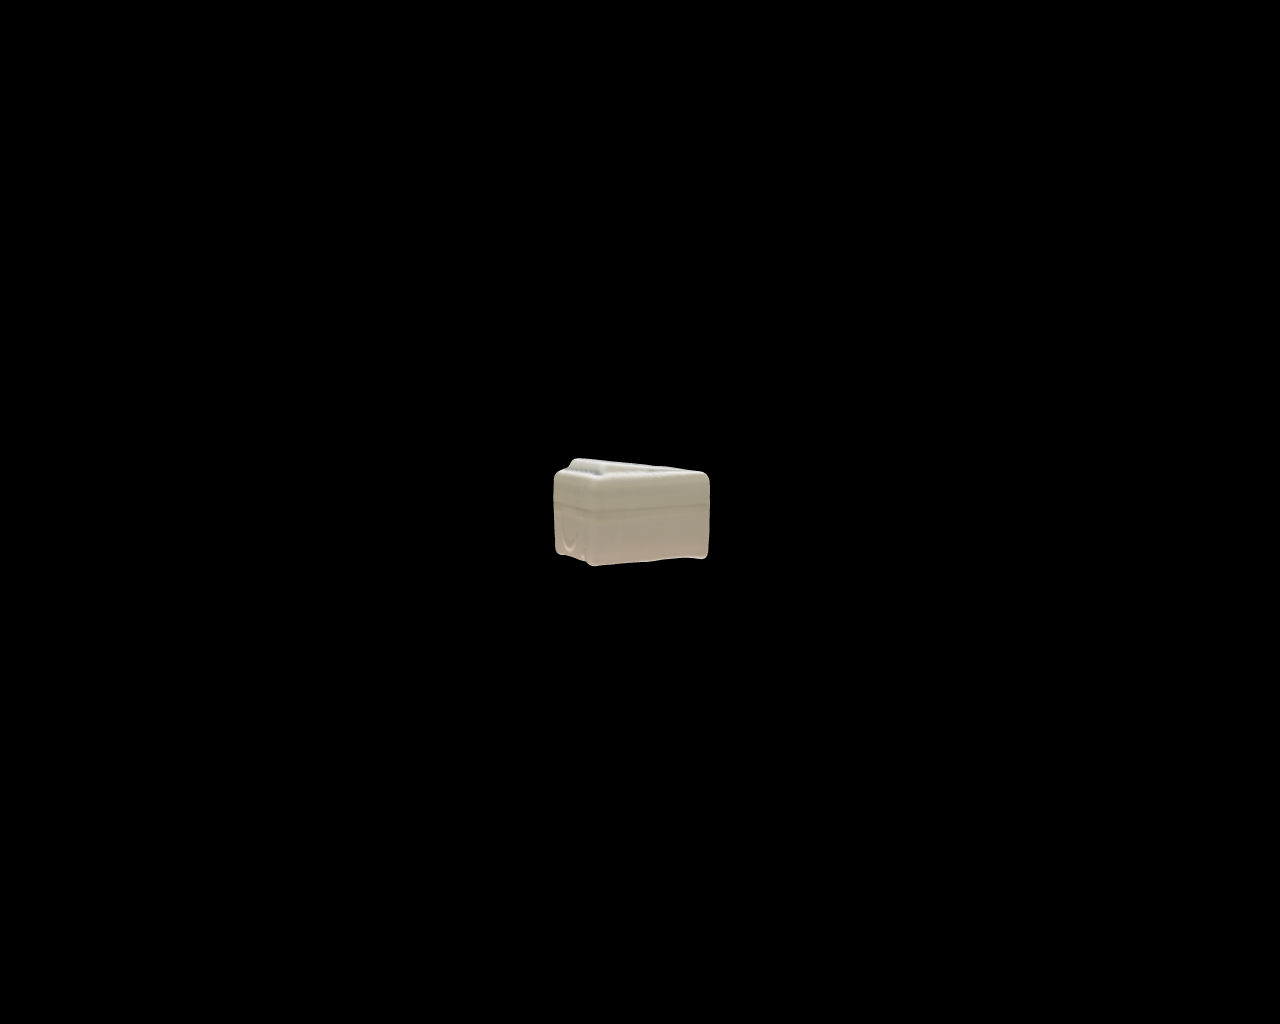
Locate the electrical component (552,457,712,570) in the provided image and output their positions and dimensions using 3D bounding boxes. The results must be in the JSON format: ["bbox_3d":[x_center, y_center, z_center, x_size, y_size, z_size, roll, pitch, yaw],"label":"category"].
[{"bbox_3d":[0.001,-0.003,0.650,0.096,0.061,0.062,-3,8,-26],"label":"electrical component"}]
